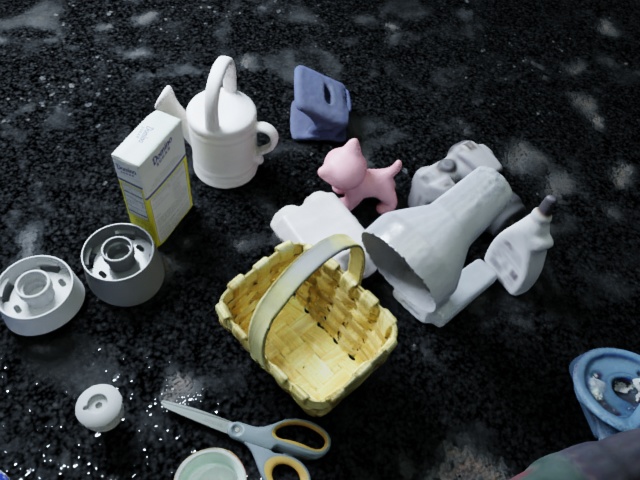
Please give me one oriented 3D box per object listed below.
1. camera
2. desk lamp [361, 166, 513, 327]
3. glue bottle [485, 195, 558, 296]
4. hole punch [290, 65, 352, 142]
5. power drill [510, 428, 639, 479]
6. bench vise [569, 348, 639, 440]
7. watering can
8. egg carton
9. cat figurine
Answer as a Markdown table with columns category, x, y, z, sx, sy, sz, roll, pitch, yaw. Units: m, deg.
| category | x | y | z | sx | sy | sz | roll | pitch | yaw |
| --- | --- | --- | --- | --- | --- | --- | --- | --- | --- |
| camera | 0.225 | -0.069 | 0.841 | 0.143 | 0.101 | 0.136 | -28 | 62 | -23 |
| desk lamp | 0.146 | 0.015 | 0.705 | 0.204 | 0.213 | 0.117 | -34 | 64 | -25 |
| glue bottle | 0.272 | 0.000 | 0.752 | 0.037 | 0.173 | 0.078 | -20 | 59 | -18 |
| hole punch | 0.003 | -0.225 | 0.936 | 0.101 | 0.091 | 0.108 | 1 | 55 | -5 |
| power drill | 0.191 | 0.260 | 0.538 | 0.230 | 0.208 | 0.075 | -20 | 59 | -18 |
| bench vise | 0.355 | 0.186 | 0.599 | 0.122 | 0.220 | 0.207 | -13 | 57 | -14 |
| watering can | -0.148 | -0.173 | 0.821 | 0.173 | 0.194 | 0.101 | -3 | 55 | -8 |
| egg carton | 0.007 | 0.003 | 0.788 | 0.107 | 0.069 | 0.150 | -27 | 62 | -22 |
| cat figurine | 0.057 | -0.096 | 0.834 | 0.128 | 0.118 | 0.067 | -1 | 55 | -6 |
